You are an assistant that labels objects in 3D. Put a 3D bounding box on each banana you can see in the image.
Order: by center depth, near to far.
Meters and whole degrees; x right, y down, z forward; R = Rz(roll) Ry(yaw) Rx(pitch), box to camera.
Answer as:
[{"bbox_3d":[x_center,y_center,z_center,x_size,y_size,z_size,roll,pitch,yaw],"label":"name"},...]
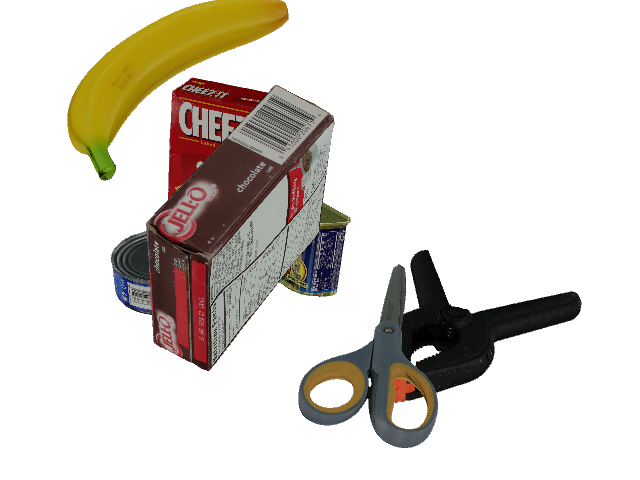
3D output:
[{"bbox_3d":[-0.101,-0.110,0.689,0.070,0.197,0.037,34,-33,10],"label":"banana"}]

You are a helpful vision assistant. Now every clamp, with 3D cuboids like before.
[{"bbox_3d":[0.108,0.072,0.924,0.165,0.036,0.209,20,34,33],"label":"clamp"}]

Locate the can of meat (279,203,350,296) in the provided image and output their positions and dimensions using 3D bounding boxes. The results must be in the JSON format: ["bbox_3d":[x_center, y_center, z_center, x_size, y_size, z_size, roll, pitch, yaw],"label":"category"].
[{"bbox_3d":[-0.018,0.005,1.140,0.057,0.084,0.102,-4,21,-33],"label":"can of meat"}]

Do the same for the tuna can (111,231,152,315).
[{"bbox_3d":[-0.126,0.025,0.869,0.086,0.034,0.086,0,30,0],"label":"tuna can"}]

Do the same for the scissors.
[{"bbox_3d":[0.028,0.070,0.722,0.096,0.016,0.202,0,30,-7],"label":"scissors"}]

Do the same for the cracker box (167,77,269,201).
[{"bbox_3d":[-0.112,-0.087,1.384,0.164,0.214,0.072,13,28,14],"label":"cracker box"}]

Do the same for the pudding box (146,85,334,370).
[{"bbox_3d":[-0.038,-0.006,0.517,0.039,0.090,0.113,28,53,16],"label":"pudding box"}]
